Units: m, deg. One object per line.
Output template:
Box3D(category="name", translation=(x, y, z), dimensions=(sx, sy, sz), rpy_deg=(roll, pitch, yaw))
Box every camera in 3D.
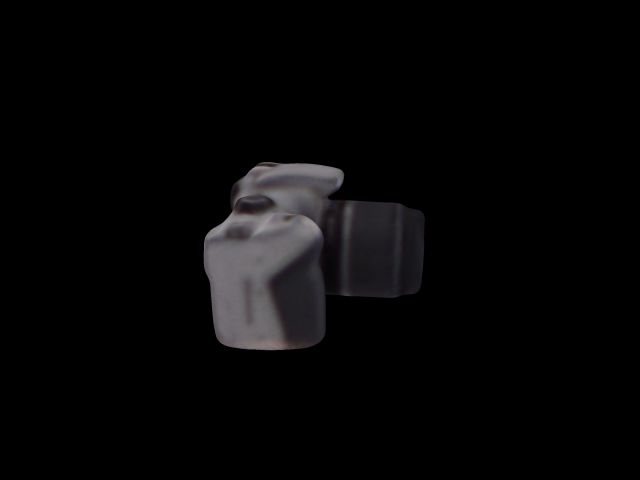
Box3D(category="camera", translation=(0.004, 0.001, 0.400), dimensions=(0.136, 0.101, 0.143), rpy_deg=(3, 19, 7))
